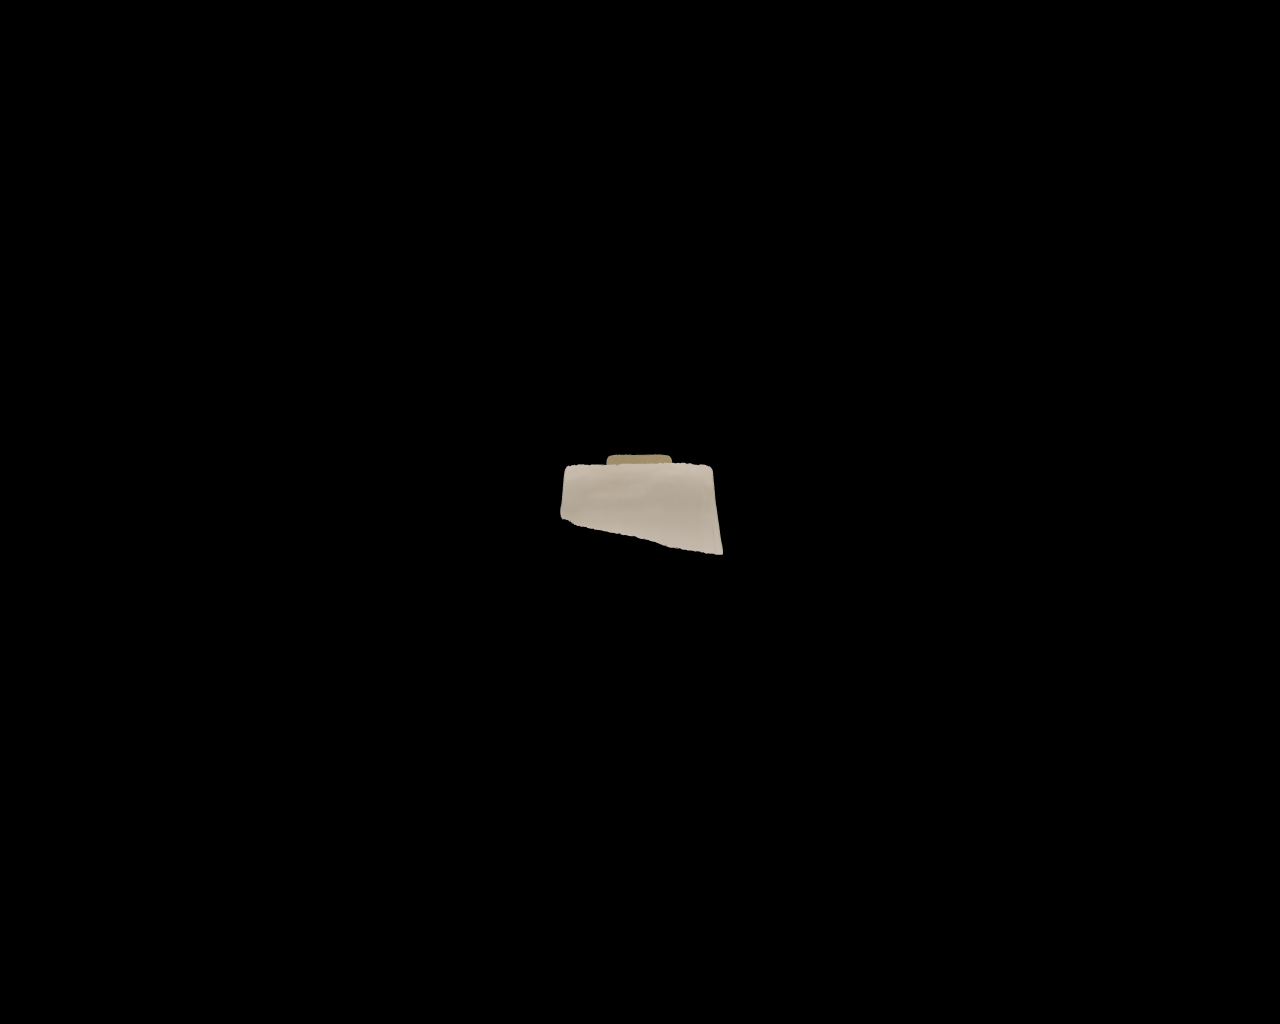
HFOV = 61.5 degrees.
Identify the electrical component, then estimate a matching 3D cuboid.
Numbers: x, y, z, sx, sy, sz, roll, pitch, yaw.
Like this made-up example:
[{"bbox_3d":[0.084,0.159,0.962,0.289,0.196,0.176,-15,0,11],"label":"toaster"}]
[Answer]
[{"bbox_3d":[0.001,-0.003,0.650,0.099,0.064,0.099,0,-2,0],"label":"electrical component"}]
